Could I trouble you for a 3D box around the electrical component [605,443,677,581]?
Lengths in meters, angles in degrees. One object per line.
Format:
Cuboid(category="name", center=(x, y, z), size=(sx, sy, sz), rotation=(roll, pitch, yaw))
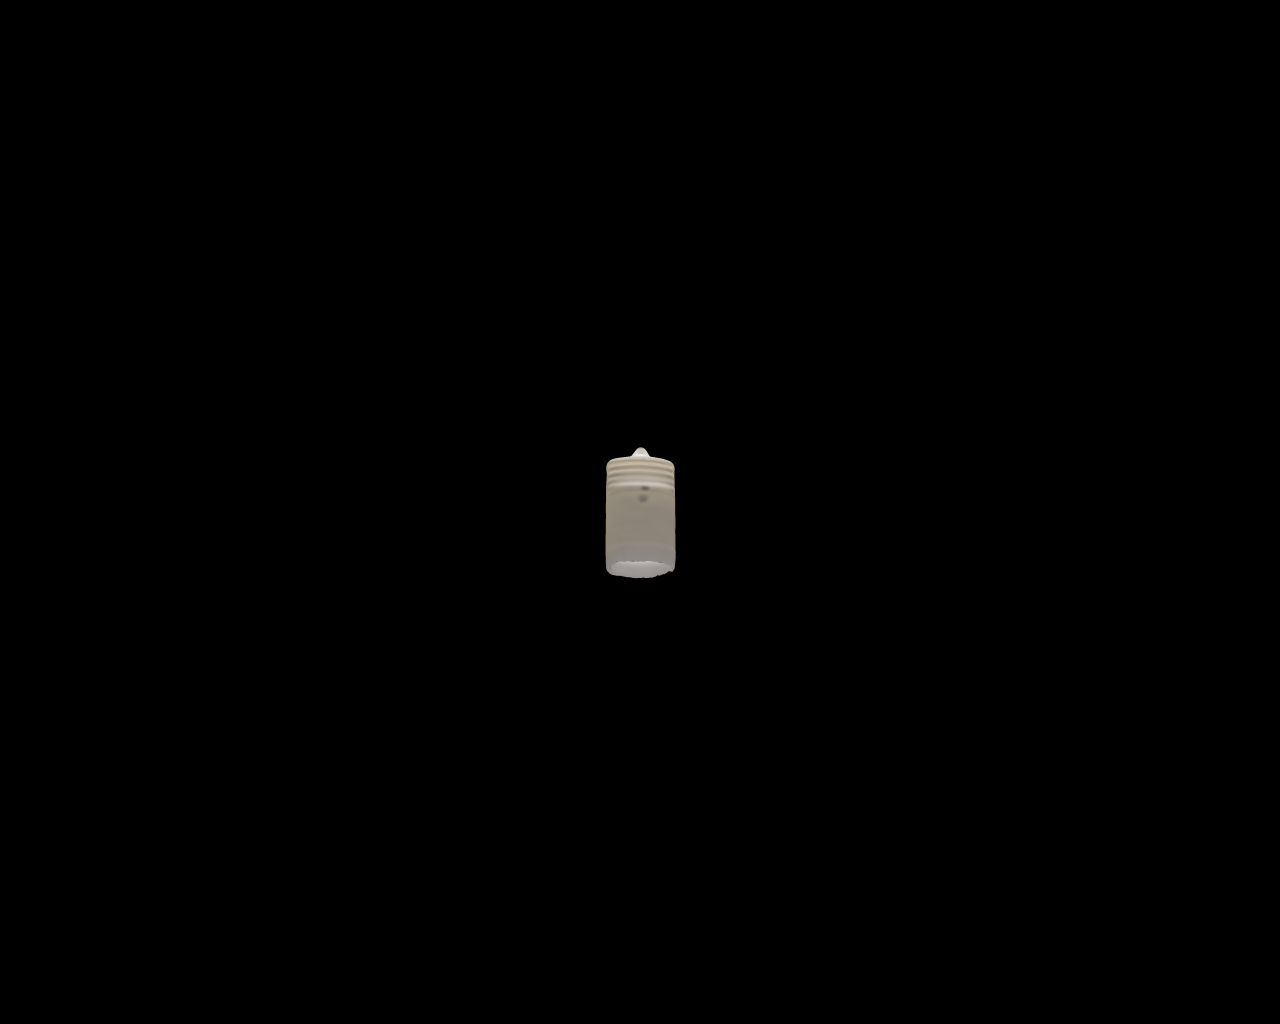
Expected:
Cuboid(category="electrical component", center=(0.001, -0.003, 0.650), size=(0.043, 0.081, 0.043), rotation=(0, -18, 0))
